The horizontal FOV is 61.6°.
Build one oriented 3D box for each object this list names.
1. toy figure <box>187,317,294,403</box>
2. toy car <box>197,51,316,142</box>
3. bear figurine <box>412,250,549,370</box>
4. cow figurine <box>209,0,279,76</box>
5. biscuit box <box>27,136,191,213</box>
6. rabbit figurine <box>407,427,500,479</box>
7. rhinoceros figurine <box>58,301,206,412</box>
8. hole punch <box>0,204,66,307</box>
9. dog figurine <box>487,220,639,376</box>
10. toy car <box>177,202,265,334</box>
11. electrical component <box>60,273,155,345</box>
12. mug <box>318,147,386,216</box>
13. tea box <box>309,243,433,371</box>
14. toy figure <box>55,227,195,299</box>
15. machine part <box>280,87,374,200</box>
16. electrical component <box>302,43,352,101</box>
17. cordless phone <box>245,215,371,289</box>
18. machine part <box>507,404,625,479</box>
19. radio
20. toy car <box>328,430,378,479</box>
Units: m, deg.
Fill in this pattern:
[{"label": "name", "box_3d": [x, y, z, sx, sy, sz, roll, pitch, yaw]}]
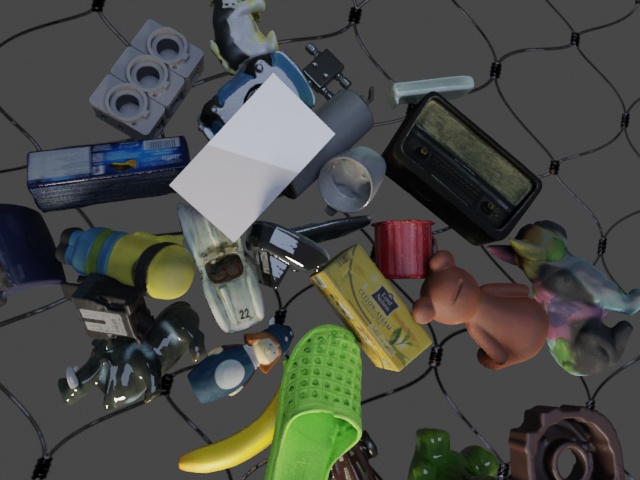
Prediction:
[{"label": "toy figure", "box_3d": [-0.100, 0.163, 0.727, 0.154, 0.058, 0.064, -28, 126, -17]}, {"label": "toy car", "box_3d": [-0.090, -0.182, 0.762, 0.161, 0.103, 0.109, -39, 100, 1]}, {"label": "bear figurine", "box_3d": [0.214, 0.102, 0.762, 0.196, 0.132, 0.120, 21, 74, -6]}, {"label": "cow figurine", "box_3d": [-0.129, -0.329, 0.801, 0.098, 0.068, 0.167, -21, 84, -9]}, {"label": "biscuit box", "box_3d": [-0.276, -0.090, 0.722, 0.203, 0.062, 0.059, -9, 61, -13]}, {"label": "rabbit figurine", "box_3d": [0.174, 0.333, 0.695, 0.121, 0.170, 0.159, 35, 75, -4]}, {"label": "rhinoceros figurine", "box_3d": [-0.236, 0.153, 0.690, 0.190, 0.073, 0.112, -33, 90, -15]}, {"label": "hole punch", "box_3d": [-0.381, 0.015, 0.666, 0.092, 0.116, 0.142, -19, 85, -22]}, {"label": "dog figurine", "box_3d": [0.352, 0.078, 0.813, 0.219, 0.108, 0.191, 31, 79, -1]}, {"label": "toy car", "box_3d": [-0.136, 0.028, 0.741, 0.073, 0.056, 0.201, -19, 85, -14]}, {"label": "electrical component", "box_3d": [-0.267, 0.079, 0.651, 0.119, 0.074, 0.048, 9, 39, 7]}, {"label": "mug", "box_3d": [0.051, -0.085, 0.781, 0.081, 0.109, 0.107, 33, 35, 10]}, {"label": "tea box", "box_3d": [0.067, 0.095, 0.751, 0.068, 0.098, 0.169, -38, 92, -15]}, {"label": "toy figure", "box_3d": [-0.250, 0.030, 0.692, 0.180, 0.089, 0.082, 14, 111, 3]}, {"label": "machine part", "box_3d": [-0.003, -0.141, 0.788, 0.079, 0.079, 0.243, 46, 74, -1]}, {"label": "electrical component", "box_3d": [0.002, -0.261, 0.838, 0.063, 0.021, 0.094, -44, 92, -15]}, {"label": "cordless phone", "box_3d": [-0.001, -0.003, 0.729, 0.184, 0.147, 0.088, -16, 93, -16]}, {"label": "machine part", "box_3d": [0.362, 0.329, 0.795, 0.179, 0.056, 0.179, 2, 79, -12]}, {"label": "radio", "box_3d": [0.211, -0.103, 0.827, 0.229, 0.073, 0.131, 39, 75, -2]}, {"label": "toy car", "box_3d": [0.061, 0.356, 0.730, 0.089, 0.053, 0.202, -21, 86, -11]}]
